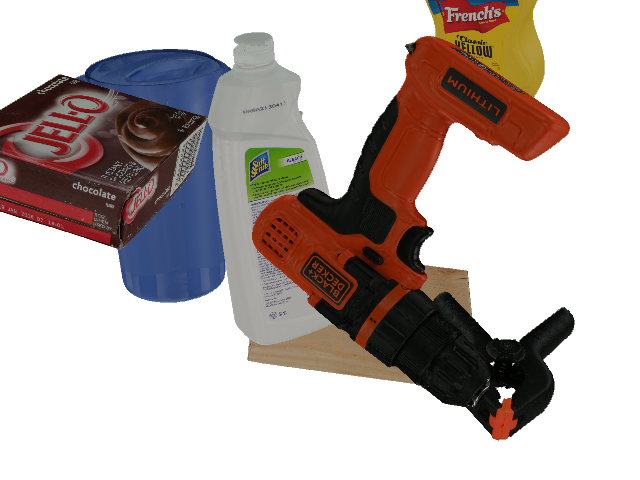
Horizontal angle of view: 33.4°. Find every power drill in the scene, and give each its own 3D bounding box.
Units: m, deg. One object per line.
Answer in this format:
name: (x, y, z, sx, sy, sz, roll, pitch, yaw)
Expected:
power drill: (0.068, -0.015, 0.656, 0.184, 0.188, 0.057, 39, 16, 15)

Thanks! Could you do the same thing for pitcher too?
pitcher: (-0.168, -0.063, 1.075, 0.149, 0.243, 0.144, 11, 27, 26)

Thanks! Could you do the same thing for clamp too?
clamp: (0.156, 0.096, 0.857, 0.120, 0.039, 0.171, -2, 32, 1)

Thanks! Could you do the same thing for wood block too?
wood block: (0.038, 0.075, 1.058, 0.206, 0.090, 0.090, 8, 28, 1)

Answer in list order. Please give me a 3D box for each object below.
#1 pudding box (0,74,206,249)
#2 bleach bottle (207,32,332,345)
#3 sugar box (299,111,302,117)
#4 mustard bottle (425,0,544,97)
pudding box: (-0.120, -0.044, 0.547, 0.090, 0.039, 0.113, 18, 25, 6)
bleach bottle: (-0.034, -0.043, 0.857, 0.102, 0.251, 0.068, -19, 31, -25)
sugar box: (-0.045, -0.057, 1.263, 0.048, 0.176, 0.093, 0, 23, 5)
mustard bottle: (0.133, -0.200, 0.882, 0.096, 0.058, 0.191, 16, -34, 25)
